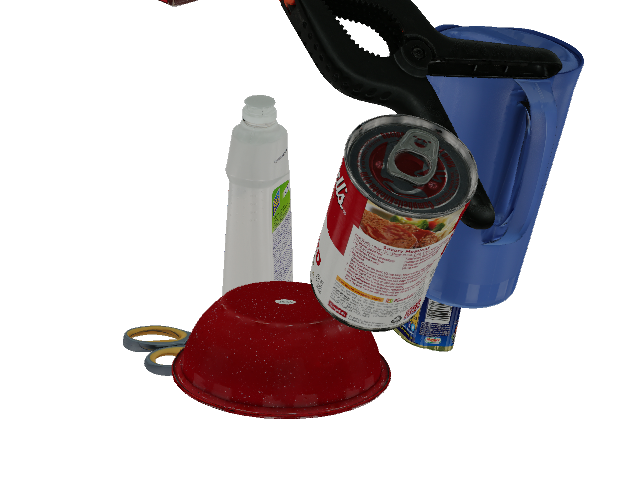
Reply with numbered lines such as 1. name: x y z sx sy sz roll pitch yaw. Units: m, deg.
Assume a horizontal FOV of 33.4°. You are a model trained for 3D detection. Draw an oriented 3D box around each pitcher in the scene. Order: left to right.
1. pitcher: 0.146 -0.059 0.948 0.145 0.243 0.149 21 31 25

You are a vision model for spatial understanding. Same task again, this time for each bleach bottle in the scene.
1. bleach bottle: -0.059 -0.024 1.034 0.068 0.251 0.102 9 32 9

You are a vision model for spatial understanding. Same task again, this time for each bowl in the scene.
1. bowl: -0.027 0.070 0.776 0.162 0.055 0.162 2 17 -1

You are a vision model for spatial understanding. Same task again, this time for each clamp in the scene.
1. clamp: 0.061 -0.110 0.732 0.210 0.164 0.036 27 -31 -10

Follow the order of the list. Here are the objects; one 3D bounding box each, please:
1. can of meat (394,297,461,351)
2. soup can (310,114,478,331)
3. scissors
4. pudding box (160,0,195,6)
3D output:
1. can of meat: 0.113 0.062 1.140 0.057 0.084 0.102 6 14 -19
2. soup can: 0.036 -0.007 0.562 0.068 0.068 0.102 0 -38 -14
3. scissors: -0.117 0.121 1.188 0.201 0.016 0.096 3 26 -16
4. pudding box: -0.115 -0.222 0.836 0.090 0.039 0.113 25 30 22
